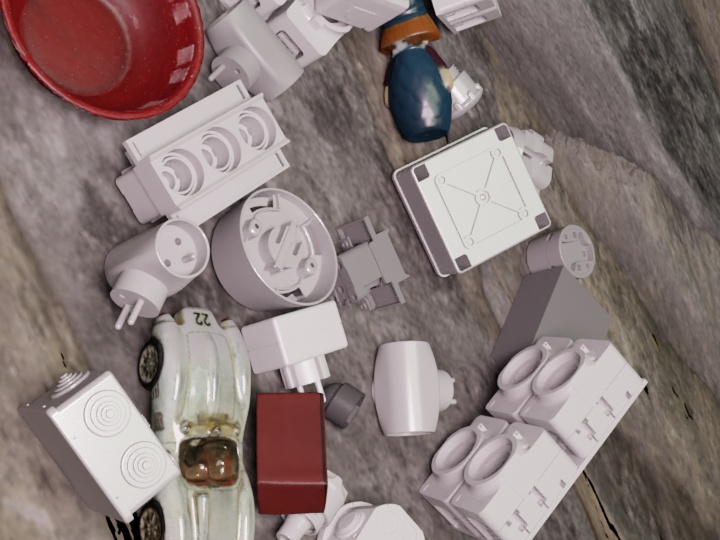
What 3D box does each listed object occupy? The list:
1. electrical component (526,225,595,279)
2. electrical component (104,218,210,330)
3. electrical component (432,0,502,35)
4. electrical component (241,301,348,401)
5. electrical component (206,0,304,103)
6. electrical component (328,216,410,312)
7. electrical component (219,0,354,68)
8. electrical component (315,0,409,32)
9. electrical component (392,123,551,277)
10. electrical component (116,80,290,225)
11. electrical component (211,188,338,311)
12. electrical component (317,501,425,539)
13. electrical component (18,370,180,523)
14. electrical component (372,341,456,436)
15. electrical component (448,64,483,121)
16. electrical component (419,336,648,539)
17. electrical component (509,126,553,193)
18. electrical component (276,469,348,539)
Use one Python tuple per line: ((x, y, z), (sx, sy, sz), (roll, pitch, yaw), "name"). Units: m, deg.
((0.203, -0.014, 1.091), (0.055, 0.047, 0.055), (12, 70, -38), "electrical component")
((-0.152, 0.007, 0.764), (0.043, 0.077, 0.079), (37, 57, -27), "electrical component")
((0.085, -0.335, 1.040), (0.105, 0.060, 0.186), (-11, 84, -76), "electrical component")
((-0.047, 0.071, 0.855), (0.066, 0.047, 0.076), (-15, 88, -42), "electrical component")
((-0.096, -0.171, 0.885), (0.077, 0.043, 0.079), (50, 52, -18), "electrical component")
((0.000, 0.000, 0.919), (0.064, 0.042, 0.081), (-28, 96, -39), "electrical component")
((-0.036, -0.273, 0.953), (0.105, 0.060, 0.186), (47, 53, -20), "electrical component")
((0.003, -0.259, 0.898), (0.062, 0.061, 0.096), (10, 72, -38), "electrical component")
((0.102, -0.064, 0.990), (0.109, 0.056, 0.108), (-27, 96, -17), "electrical component")
((-0.122, -0.084, 0.825), (0.121, 0.063, 0.078), (-38, 103, -40), "electrical component")
((-0.066, -0.015, 0.852), (0.099, 0.064, 0.099), (12, 70, -37), "electrical component")
((0.009, 0.225, 0.857), (0.080, 0.051, 0.080), (12, 70, -38), "electrical component")
((-0.171, 0.112, 0.706), (0.048, 0.100, 0.099), (-38, 103, -27), "electrical component")
((0.054, 0.104, 0.933), (0.079, 0.044, 0.077), (8, 73, -39), "electrical component")
((0.085, -0.179, 1.041), (0.062, 0.048, 0.048), (49, 52, -10), "electrical component")
((0.144, 0.141, 0.925), (0.060, 0.105, 0.186), (47, 71, -17), "electrical component")
((0.152, -0.108, 1.069), (0.057, 0.058, 0.078), (26, 63, -36), "electrical component")
((-0.041, 0.185, 0.831), (0.043, 0.043, 0.062), (51, 52, -18), "electrical component")
